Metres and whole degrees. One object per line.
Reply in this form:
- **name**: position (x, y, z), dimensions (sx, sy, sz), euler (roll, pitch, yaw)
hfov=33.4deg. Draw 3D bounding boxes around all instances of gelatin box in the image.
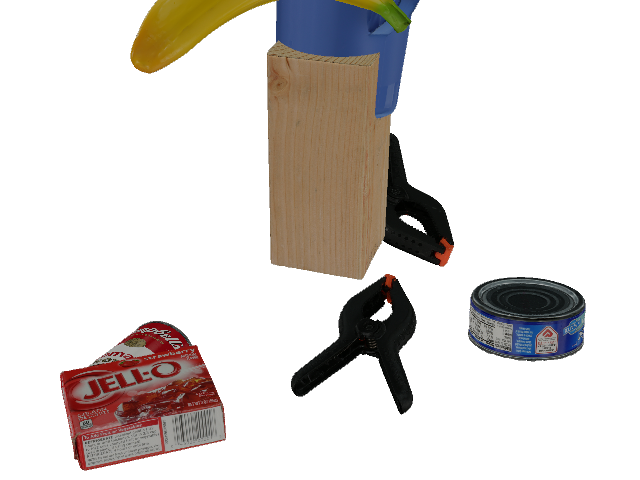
- **gelatin box**: position (-0.109, 0.099, 0.647), dimensions (0.089, 0.030, 0.073), euler (-9, 25, -15)

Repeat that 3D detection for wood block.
- **wood block**: position (0.009, -0.080, 0.951), dimensions (0.091, 0.206, 0.090), euler (10, 33, 15)

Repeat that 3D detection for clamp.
- **clamp**: position (0.058, 0.104, 1.065), dimensions (0.120, 0.039, 0.171), euler (18, 50, 20)
- **clamp**: position (0.073, -0.045, 1.259), dimensions (0.164, 0.036, 0.210), euler (-16, 52, -29)

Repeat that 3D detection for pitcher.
- **pitcher**: position (0.028, -0.225, 0.892), dimensions (0.145, 0.243, 0.149), euler (8, 18, 11)

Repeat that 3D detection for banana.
- **banana**: position (-0.031, -0.151, 0.655), dimensions (0.197, 0.069, 0.037), euler (-15, -13, -28)

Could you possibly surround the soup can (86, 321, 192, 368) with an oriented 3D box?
- **soup can**: position (-0.161, 0.120, 0.930), dimensions (0.069, 0.068, 0.102), euler (0, 17, 20)

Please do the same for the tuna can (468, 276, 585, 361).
- **tuna can**: position (0.154, 0.057, 0.796), dimensions (0.086, 0.034, 0.086), euler (0, 19, 0)
